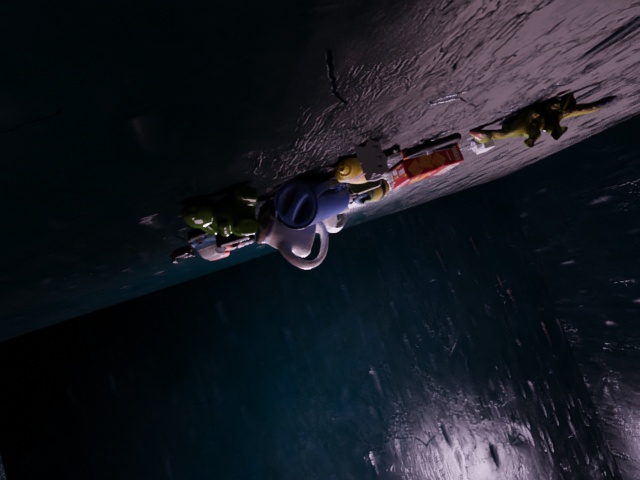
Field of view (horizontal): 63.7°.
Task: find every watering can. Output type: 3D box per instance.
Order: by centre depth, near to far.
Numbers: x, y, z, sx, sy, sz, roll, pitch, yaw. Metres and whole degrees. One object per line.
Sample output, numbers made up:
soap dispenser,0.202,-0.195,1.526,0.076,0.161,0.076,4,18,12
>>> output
watering can,-0.077,-0.059,1.546,0.223,0.356,0.102,20,132,-17

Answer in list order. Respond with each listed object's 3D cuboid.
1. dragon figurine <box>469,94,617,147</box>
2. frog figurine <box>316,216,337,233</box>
dragon figurine,0.654,-0.365,1.569,0.412,0.121,0.244,-16,-167,-11
frog figurine,0.005,-0.091,1.808,0.124,0.136,0.158,-58,-165,-21
